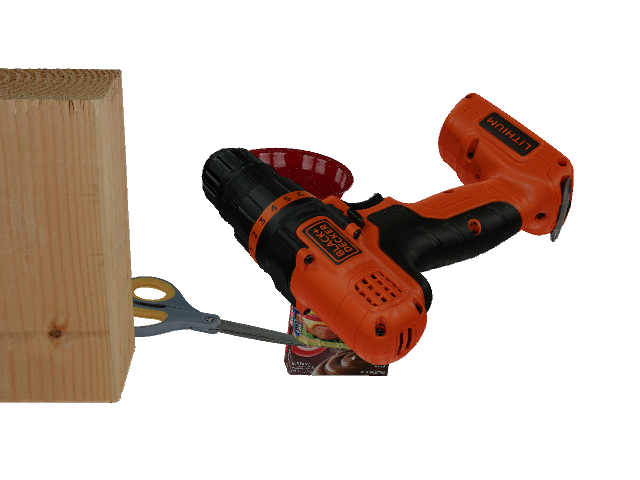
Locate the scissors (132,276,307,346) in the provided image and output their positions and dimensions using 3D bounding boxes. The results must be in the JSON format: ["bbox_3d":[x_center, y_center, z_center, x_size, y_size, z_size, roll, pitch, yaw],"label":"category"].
[{"bbox_3d":[-0.113,0.068,1.030,0.201,0.016,0.096,2,33,-4],"label":"scissors"}]

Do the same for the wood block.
[{"bbox_3d":[-0.177,-0.004,0.710,0.091,0.206,0.090,1,21,-2],"label":"wood block"}]

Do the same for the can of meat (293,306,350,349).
[{"bbox_3d":[0.026,0.039,0.849,0.102,0.084,0.057,5,29,9],"label":"can of meat"}]

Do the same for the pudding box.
[{"bbox_3d":[0.021,0.099,1.150,0.113,0.090,0.039,1,25,-11],"label":"pudding box"}]

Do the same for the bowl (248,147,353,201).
[{"bbox_3d":[-0.043,-0.059,1.305,0.162,0.055,0.162,5,26,-3],"label":"bowl"}]

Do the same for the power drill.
[{"bbox_3d":[0.043,-0.024,0.647,0.187,0.057,0.185,-28,53,-25],"label":"power drill"}]
